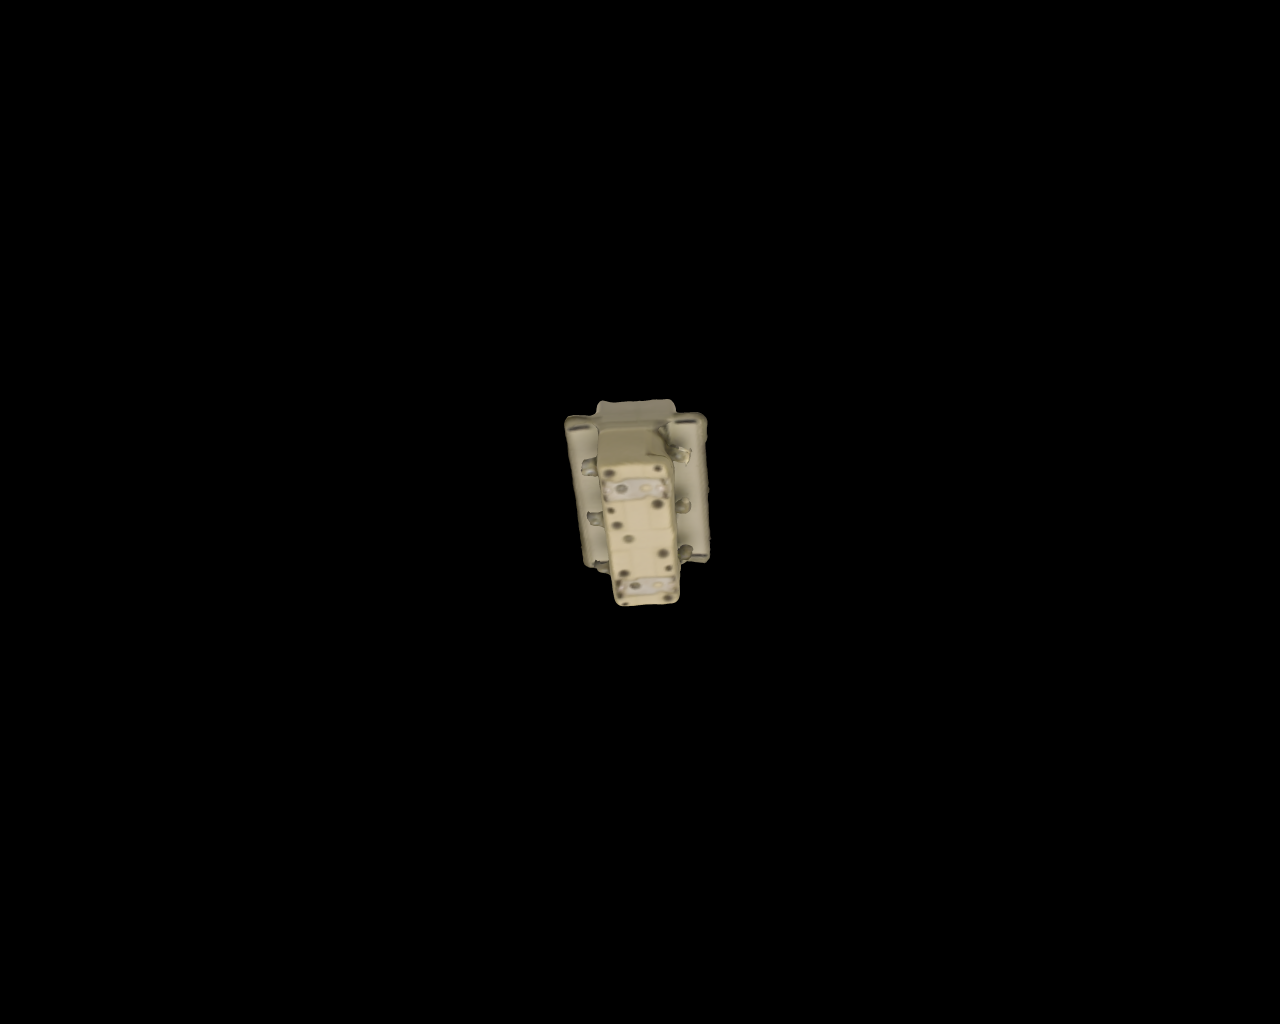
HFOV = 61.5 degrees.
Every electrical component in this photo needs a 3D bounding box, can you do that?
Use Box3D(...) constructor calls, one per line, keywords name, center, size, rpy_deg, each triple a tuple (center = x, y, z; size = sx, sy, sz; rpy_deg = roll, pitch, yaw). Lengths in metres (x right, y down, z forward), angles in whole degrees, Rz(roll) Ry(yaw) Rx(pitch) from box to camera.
Box3D(name="electrical component", center=(0.001, -0.003, 0.650), size=(0.079, 0.121, 0.063), rpy_deg=(-2, 43, 2))
